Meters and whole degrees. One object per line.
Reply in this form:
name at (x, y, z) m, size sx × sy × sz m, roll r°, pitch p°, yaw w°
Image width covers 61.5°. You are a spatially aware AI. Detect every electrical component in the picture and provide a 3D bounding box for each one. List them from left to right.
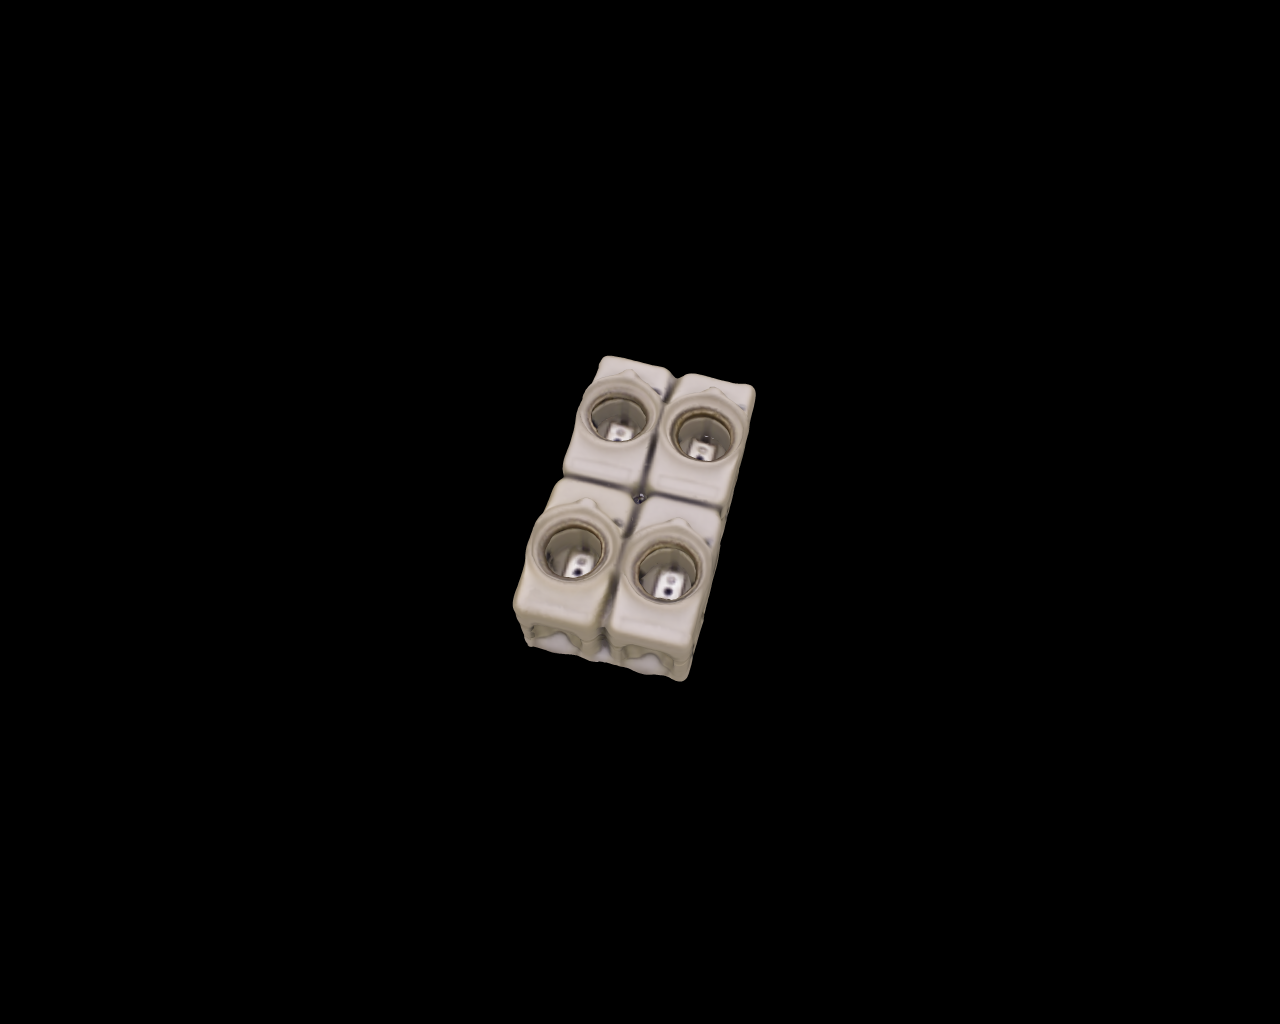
electrical component at (0.001, -0.003, 0.650) m, size 0.105 × 0.186 × 0.060 m, roll 13°, pitch -28°, yaw 7°
